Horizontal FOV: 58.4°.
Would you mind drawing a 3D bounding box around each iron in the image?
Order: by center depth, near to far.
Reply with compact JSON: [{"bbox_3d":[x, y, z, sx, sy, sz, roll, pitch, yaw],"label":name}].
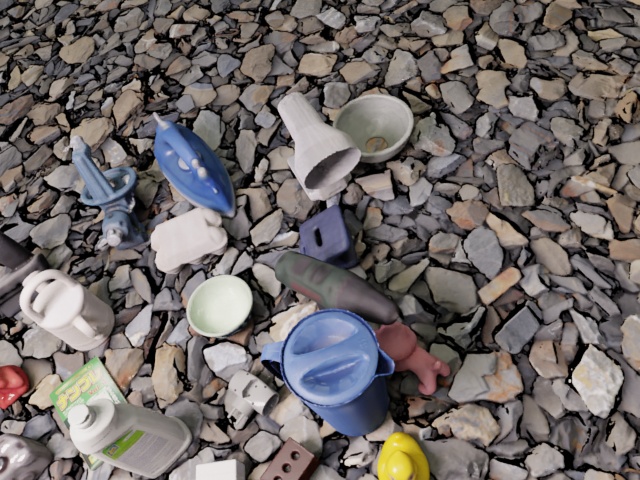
[{"bbox_3d":[-0.266,-0.161,1.195,0.119,0.142,0.257,-38,58,-11],"label":"iron"}]

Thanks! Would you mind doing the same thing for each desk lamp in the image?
[{"bbox_3d":[-0.008,-0.167,1.095,0.118,0.214,0.202,-30,57,-5],"label":"desk lamp"}]

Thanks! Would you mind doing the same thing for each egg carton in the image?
[{"bbox_3d":[-0.259,0.001,1.138,0.150,0.069,0.107,-25,57,-2],"label":"egg carton"}]

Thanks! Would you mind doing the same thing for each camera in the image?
[{"bbox_3d":[-0.556,0.378,0.957,0.136,0.101,0.143,28,69,26],"label":"camera"}]

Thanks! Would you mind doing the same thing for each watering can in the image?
[{"bbox_3d":[-0.472,0.119,1.040,0.172,0.194,0.101,9,62,19],"label":"watering can"}]

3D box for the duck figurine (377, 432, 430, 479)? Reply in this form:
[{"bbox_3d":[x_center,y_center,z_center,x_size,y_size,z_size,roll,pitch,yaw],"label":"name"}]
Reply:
[{"bbox_3d":[0.119,0.331,0.837,0.077,0.086,0.104,-8,58,8],"label":"duck figurine"}]

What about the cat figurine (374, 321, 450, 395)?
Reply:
[{"bbox_3d":[0.140,0.176,0.908,0.127,0.118,0.067,30,70,27],"label":"cat figurine"}]

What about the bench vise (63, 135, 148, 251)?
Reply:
[{"bbox_3d":[-0.418,-0.097,1.144,0.121,0.220,0.207,-34,58,-8],"label":"bench vise"}]

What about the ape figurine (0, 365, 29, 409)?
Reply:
[{"bbox_3d":[-0.580,0.258,1.041,0.077,0.092,0.076,-3,59,12],"label":"ape figurine"}]

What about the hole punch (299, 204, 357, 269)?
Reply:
[{"bbox_3d":[0.010,0.004,1.060,0.101,0.091,0.108,-16,57,3],"label":"hole punch"}]

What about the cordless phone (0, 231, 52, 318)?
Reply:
[{"bbox_3d":[-0.631,0.057,1.120,0.148,0.185,0.094,-41,59,-13],"label":"cordless phone"}]

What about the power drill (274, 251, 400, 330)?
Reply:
[{"bbox_3d":[0.037,0.105,0.921,0.228,0.209,0.076,26,68,26],"label":"power drill"}]

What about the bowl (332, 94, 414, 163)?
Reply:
[{"bbox_3d":[0.112,-0.217,1.181,0.167,0.075,0.167,-6,58,10],"label":"bowl"}]
